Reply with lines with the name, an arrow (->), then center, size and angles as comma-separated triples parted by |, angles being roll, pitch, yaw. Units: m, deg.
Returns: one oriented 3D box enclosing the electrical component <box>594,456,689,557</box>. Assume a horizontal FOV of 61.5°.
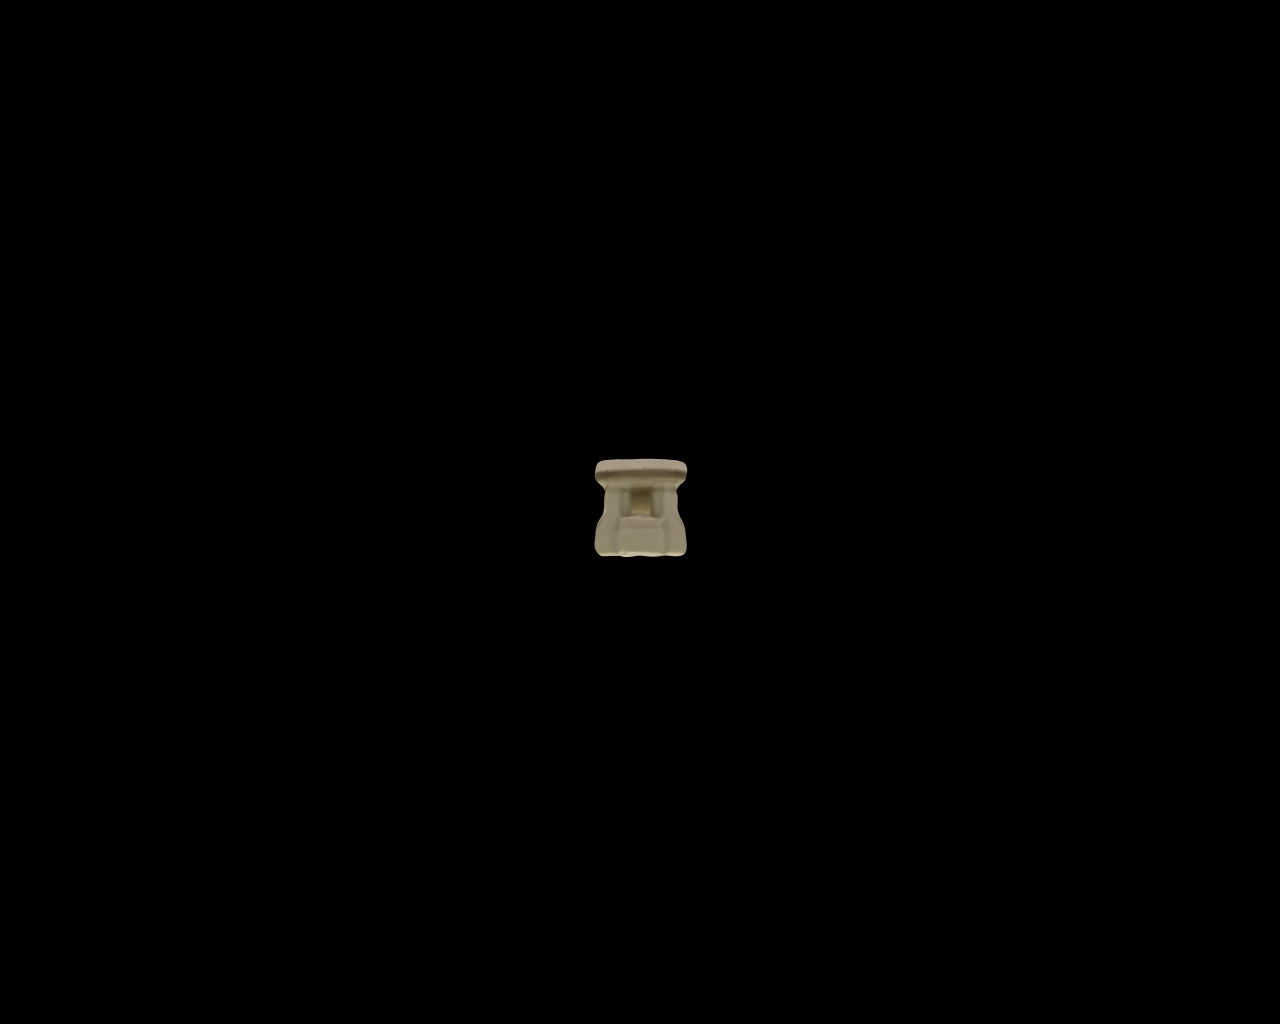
electrical component -> 0.001, -0.003, 0.650 | 0.058, 0.057, 0.078 | 0, -4, 0
